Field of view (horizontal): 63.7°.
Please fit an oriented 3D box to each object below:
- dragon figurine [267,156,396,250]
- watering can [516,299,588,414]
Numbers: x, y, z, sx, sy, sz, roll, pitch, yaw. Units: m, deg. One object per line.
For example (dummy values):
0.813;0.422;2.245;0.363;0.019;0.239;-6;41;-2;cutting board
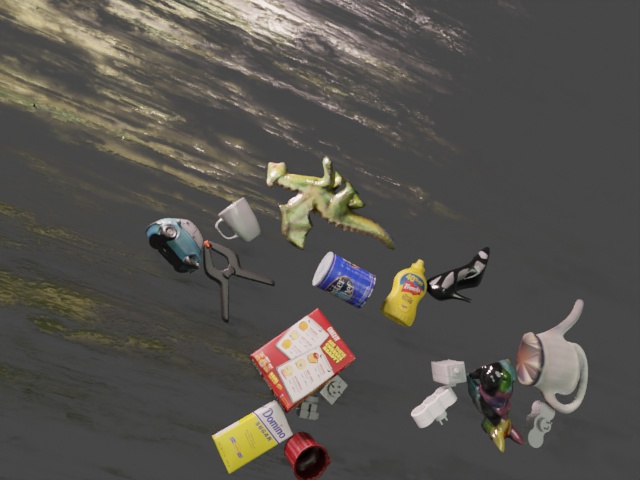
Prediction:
0.004;-0.072;1.439;0.243;0.122;0.411;-38;89;-4;dragon figurine
0.702;0.330;1.542;0.224;0.102;0.353;16;70;-13;watering can
